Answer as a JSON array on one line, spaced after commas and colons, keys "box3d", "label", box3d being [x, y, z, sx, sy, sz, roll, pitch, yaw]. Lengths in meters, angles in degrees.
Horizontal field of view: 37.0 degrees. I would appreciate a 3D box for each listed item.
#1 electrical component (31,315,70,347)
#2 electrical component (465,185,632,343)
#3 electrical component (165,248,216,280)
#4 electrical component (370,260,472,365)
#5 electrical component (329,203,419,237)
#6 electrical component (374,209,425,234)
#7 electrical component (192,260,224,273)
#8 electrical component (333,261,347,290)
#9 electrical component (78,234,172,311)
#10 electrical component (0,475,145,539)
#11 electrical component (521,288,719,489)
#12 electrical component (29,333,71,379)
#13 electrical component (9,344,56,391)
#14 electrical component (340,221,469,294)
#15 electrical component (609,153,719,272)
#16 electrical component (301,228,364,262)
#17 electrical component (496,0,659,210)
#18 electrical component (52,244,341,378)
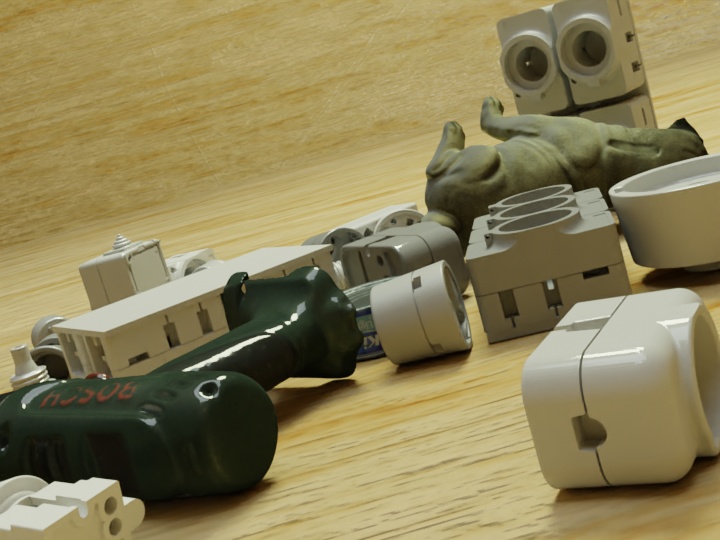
[{"box3d": [-0.286, 0.062, 1.003, 0.040, 0.040, 0.078, -20, 11, -24], "label": "electrical component"}, {"box3d": [0.121, -0.011, 0.701, 0.089, 0.061, 0.150, -14, 10, 11], "label": "electrical component"}, {"box3d": [-0.179, 0.015, 1.062, 0.056, 0.050, 0.089, -10, 11, 32], "label": "electrical component"}, {"box3d": [0.036, 0.027, 0.647, 0.047, 0.055, 0.055, -17, 9, 13], "label": "electrical component"}, {"box3d": [0.006, -0.027, 1.011, 0.083, 0.047, 0.076, -24, 13, -38], "label": "electrical component"}, {"box3d": [0.038, -0.027, 0.943, 0.055, 0.055, 0.047, -16, 6, -1], "label": "electrical component"}, {"box3d": [-0.144, 0.017, 1.018, 0.043, 0.043, 0.062, -11, 12, 28], "label": "electrical component"}, {"box3d": [0.000, 0.000, 0.892, 0.078, 0.040, 0.040, -19, 10, -12], "label": "electrical component"}, {"box3d": [-0.211, 0.016, 0.975, 0.061, 0.096, 0.062, -13, 10, 24], "label": "electrical component"}, {"box3d": [-0.135, 0.114, 0.462, 0.055, 0.048, 0.066, -1, 17, 32], "label": "electrical component"}, {"box3d": [0.110, 0.045, 0.428, 0.059, 0.053, 0.095, -10, 11, 30], "label": "electrical component"}, {"box3d": [-0.237, 0.075, 0.839, 0.045, 0.045, 0.055, -16, 9, 0], "label": "electrical component"}, {"box3d": [-0.223, 0.081, 0.732, 0.035, 0.061, 0.035, -15, 10, 3], "label": "electrical component"}, {"box3d": [0.036, -0.002, 0.807, 0.059, 0.053, 0.095, -21, 11, -27], "label": "electrical component"}, {"box3d": [0.216, -0.033, 0.673, 0.108, 0.060, 0.108, -15, 10, 3], "label": "electrical component"}, {"box3d": [-0.024, -0.007, 0.931, 0.055, 0.055, 0.047, -22, 8, -30], "label": "electrical component"}, {"box3d": [0.198, -0.146, 0.958, 0.105, 0.186, 0.060, -9, 12, 36], "label": "electrical component"}, {"box3d": [-0.115, 0.039, 0.797, 0.186, 0.060, 0.105, -22, 12, -32], "label": "electrical component"}]
